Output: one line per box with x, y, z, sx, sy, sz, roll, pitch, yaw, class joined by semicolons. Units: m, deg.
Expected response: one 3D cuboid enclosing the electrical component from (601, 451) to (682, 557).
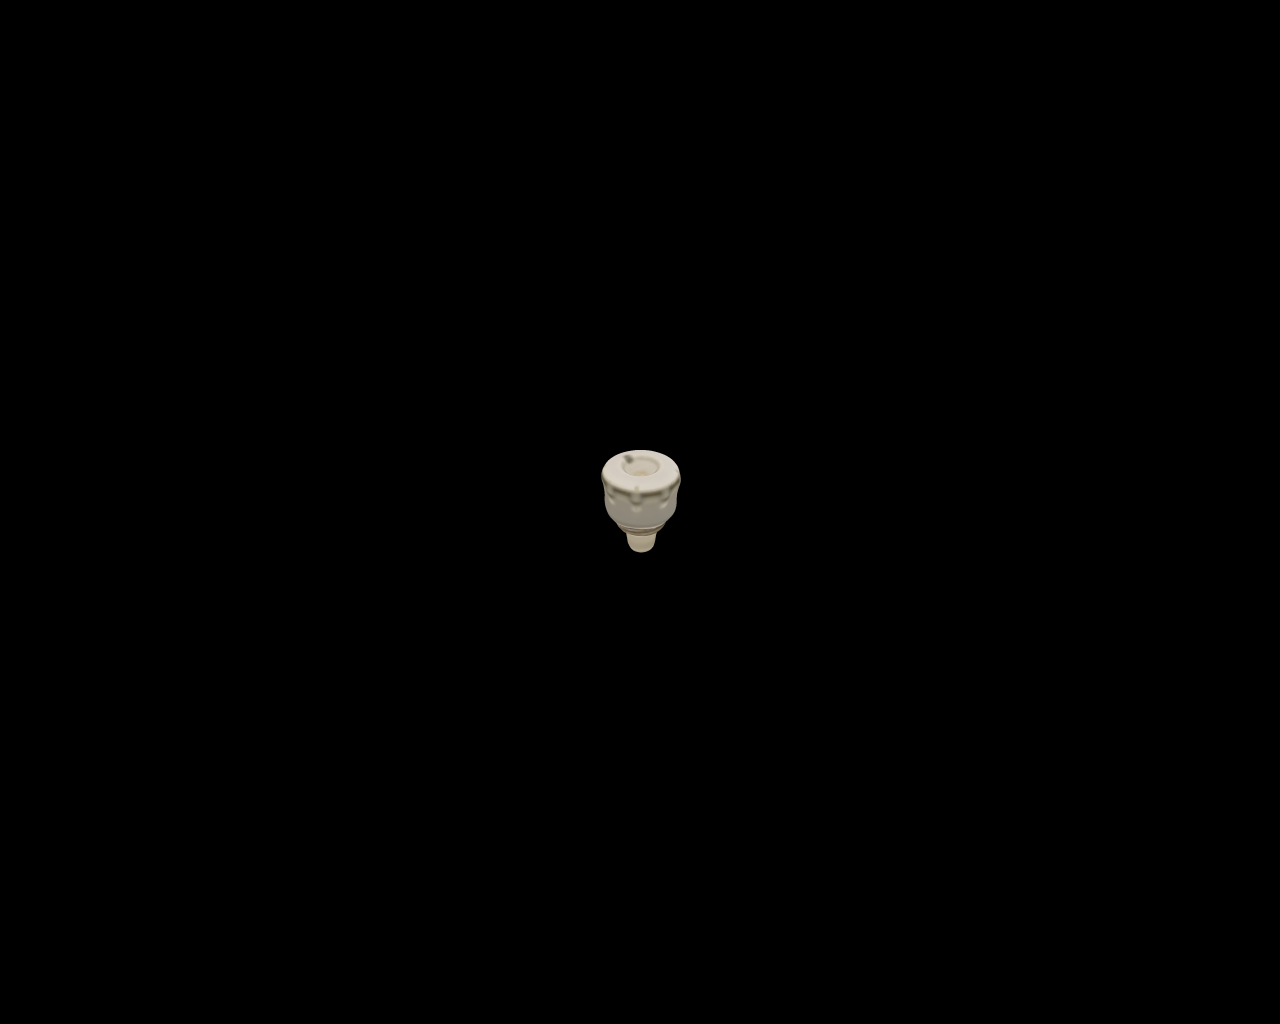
0.001;-0.003;0.650;0.048;0.062;0.048;0;34;0;electrical component
